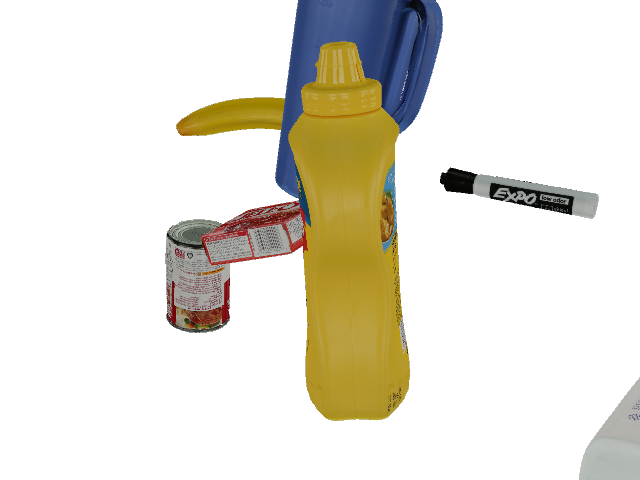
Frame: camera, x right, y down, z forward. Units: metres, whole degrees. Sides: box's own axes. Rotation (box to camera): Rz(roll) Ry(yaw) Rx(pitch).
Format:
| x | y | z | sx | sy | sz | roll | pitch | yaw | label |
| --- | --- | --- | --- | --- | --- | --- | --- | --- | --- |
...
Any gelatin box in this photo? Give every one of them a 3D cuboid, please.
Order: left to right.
| x | y | z | sx | sy | sz | roll | pitch | yaw | label |
| --- | --- | --- | --- | --- | --- | --- | --- | --- | --- |
| -0.044 | -0.009 | 0.889 | 0.089 | 0.030 | 0.073 | -9 | 14 | 35 | gelatin box |

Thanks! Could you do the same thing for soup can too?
| x | y | z | sx | sy | sz | roll | pitch | yaw | label |
| --- | --- | --- | --- | --- | --- | --- | --- | --- | --- |
| -0.129 | 0.037 | 1.128 | 0.068 | 0.102 | 0.068 | 3 | 24 | -1 | soup can |

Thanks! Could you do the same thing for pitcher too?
| x | y | z | sx | sy | sz | roll | pitch | yaw | label |
| --- | --- | --- | --- | --- | --- | --- | --- | --- | --- |
| 0.033 | -0.159 | 1.092 | 0.145 | 0.243 | 0.149 | 11 | 17 | -2 | pitcher |

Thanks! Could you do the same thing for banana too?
| x | y | z | sx | sy | sz | roll | pitch | yaw | label |
| --- | --- | --- | --- | --- | --- | --- | --- | --- | --- |
| -0.068 | -0.139 | 1.241 | 0.198 | 0.037 | 0.069 | 8 | 41 | 17 | banana |

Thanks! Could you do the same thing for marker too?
| x | y | z | sx | sy | sz | roll | pitch | yaw | label |
| --- | --- | --- | --- | --- | --- | --- | --- | --- | --- |
| 0.149 | -0.037 | 0.812 | 0.121 | 0.020 | 0.020 | 13 | 5 | 24 | marker |

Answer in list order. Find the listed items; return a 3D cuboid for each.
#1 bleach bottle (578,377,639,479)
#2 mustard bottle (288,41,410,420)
| x | y | z | sx | sy | sz | roll | pitch | yaw | label |
| --- | --- | --- | --- | --- | --- | --- | --- | --- | --- |
| 0.245 | 0.095 | 0.630 | 0.103 | 0.068 | 0.250 | 18 | 30 | 31 | bleach bottle |
| 0.015 | -0.008 | 0.566 | 0.058 | 0.192 | 0.096 | -1 | 19 | 6 | mustard bottle |
